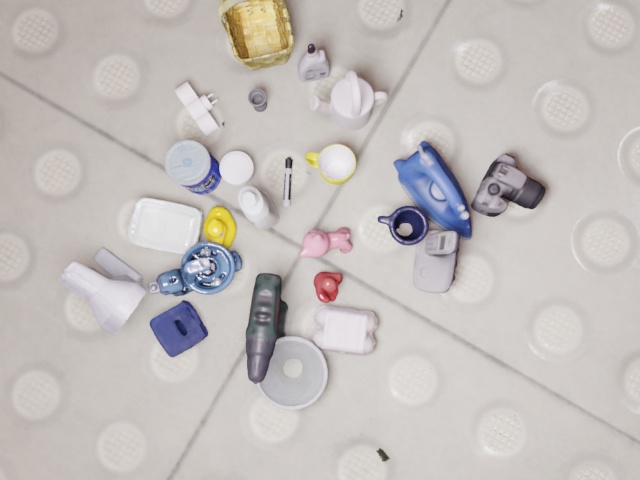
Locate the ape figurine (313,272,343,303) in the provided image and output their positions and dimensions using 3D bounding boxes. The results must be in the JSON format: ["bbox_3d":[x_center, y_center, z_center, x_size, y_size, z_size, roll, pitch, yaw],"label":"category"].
[{"bbox_3d":[0.020,0.106,1.333,0.078,0.092,0.076,-39,86,-2],"label":"ape figurine"}]

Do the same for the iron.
[{"bbox_3d":[0.285,-0.111,1.322,0.118,0.141,0.258,-37,86,-2],"label":"iron"}]

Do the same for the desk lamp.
[{"bbox_3d":[-0.475,0.111,1.278,0.203,0.213,0.118,36,87,3],"label":"desk lamp"}]

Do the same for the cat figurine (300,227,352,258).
[{"bbox_3d":[0.012,0.005,1.328,0.128,0.118,0.067,-12,85,0],"label":"cat figurine"}]

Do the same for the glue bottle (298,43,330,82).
[{"bbox_3d":[-0.016,-0.418,1.333,0.078,0.173,0.037,-10,85,0],"label":"glue bottle"}]

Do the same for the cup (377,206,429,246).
[{"bbox_3d":[0.189,-0.032,1.340,0.117,0.095,0.092,12,86,2],"label":"cup"}]

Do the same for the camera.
[{"bbox_3d":[0.448,-0.115,1.341,0.137,0.101,0.143,28,86,3],"label":"camera"}]

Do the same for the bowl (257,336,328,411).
[{"bbox_3d":[-0.064,0.304,1.328,0.167,0.075,0.167,0,86,1],"label":"bowl"}]

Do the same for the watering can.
[{"bbox_3d":[0.067,-0.320,1.314,0.173,0.194,0.101,-29,86,-1],"label":"watering can"}]

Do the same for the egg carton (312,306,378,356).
[{"bbox_3d":[0.057,0.212,1.336,0.150,0.069,0.107,6,86,1],"label":"egg carton"}]

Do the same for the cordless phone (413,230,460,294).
[{"bbox_3d":[0.269,0.047,1.288,0.094,0.185,0.148,5,86,1],"label":"cordless phone"}]

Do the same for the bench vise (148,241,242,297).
[{"bbox_3d":[-0.282,0.084,1.274,0.207,0.220,0.121,-38,86,-2],"label":"bench vise"}]

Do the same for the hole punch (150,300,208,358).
[{"bbox_3d":[-0.326,0.204,1.330,0.101,0.091,0.108,-33,86,-2],"label":"hole punch"}]

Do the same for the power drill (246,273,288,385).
[{"bbox_3d":[-0.118,0.189,1.270,0.075,0.208,0.230,4,86,1],"label":"power drill"}]

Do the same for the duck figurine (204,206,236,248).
[{"bbox_3d":[-0.241,-0.030,1.350,0.077,0.086,0.104,-5,86,1],"label":"duck figurine"}]
